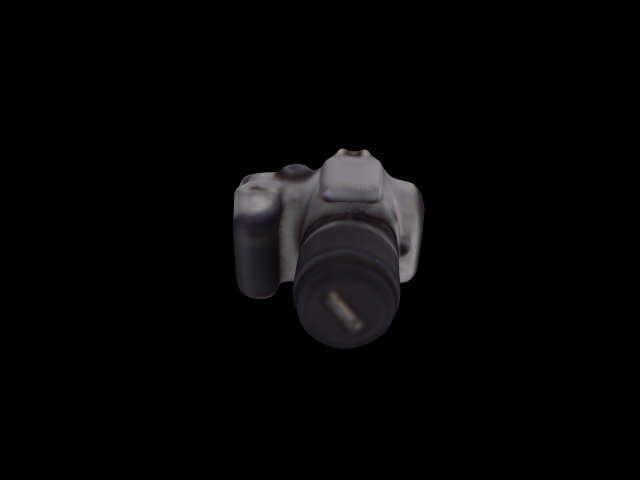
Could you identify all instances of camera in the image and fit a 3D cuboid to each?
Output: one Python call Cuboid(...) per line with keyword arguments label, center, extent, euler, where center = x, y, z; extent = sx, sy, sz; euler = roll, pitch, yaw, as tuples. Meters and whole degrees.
Cuboid(label="camera", center=(0.004, 0.001, 0.400), extent=(0.143, 0.101, 0.137), euler=(2, 31, 3))
